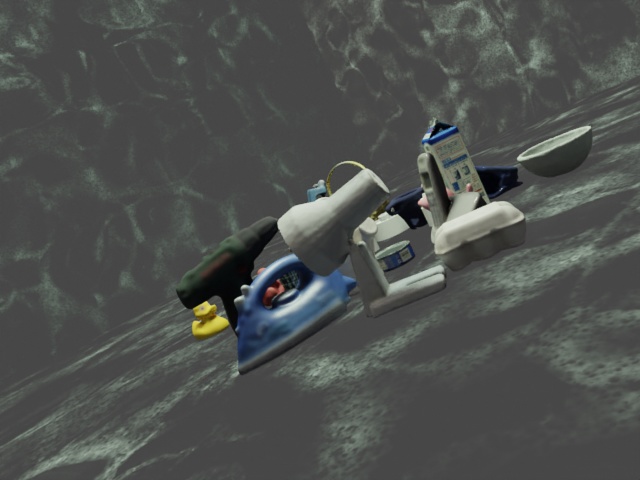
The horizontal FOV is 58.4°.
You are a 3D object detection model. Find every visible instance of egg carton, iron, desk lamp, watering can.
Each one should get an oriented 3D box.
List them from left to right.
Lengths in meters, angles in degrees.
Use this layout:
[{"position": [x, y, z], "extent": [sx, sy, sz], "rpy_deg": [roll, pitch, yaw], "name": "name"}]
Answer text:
[{"position": [-0.065, 0.103, 0.985], "extent": [0.259, 0.141, 0.118], "rpy_deg": [-30, 8, -36], "name": "iron"}, {"position": [0.048, 0.004, 1.118], "extent": [0.172, 0.194, 0.101], "rpy_deg": [-23, 7, 29], "name": "watering can"}, {"position": [0.064, 0.010, 0.900], "extent": [0.203, 0.213, 0.118], "rpy_deg": [-24, 6, 14], "name": "desk lamp"}, {"position": [0.259, -0.009, 0.935], "extent": [0.150, 0.069, 0.107], "rpy_deg": [-25, 6, 14], "name": "egg carton"}]

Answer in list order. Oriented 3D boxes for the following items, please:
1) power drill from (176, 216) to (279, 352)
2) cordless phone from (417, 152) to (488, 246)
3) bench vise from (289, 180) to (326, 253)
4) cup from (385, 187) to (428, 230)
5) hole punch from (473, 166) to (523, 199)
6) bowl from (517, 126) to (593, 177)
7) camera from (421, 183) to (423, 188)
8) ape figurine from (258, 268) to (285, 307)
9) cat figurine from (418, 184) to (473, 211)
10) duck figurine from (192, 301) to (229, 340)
[{"position": [-0.138, 0.092, 1.069], "extent": [0.230, 0.208, 0.075], "rpy_deg": [-28, 7, -20], "name": "power drill"}, {"position": [0.240, -0.081, 1.079], "extent": [0.094, 0.185, 0.147], "rpy_deg": [-28, 6, -16], "name": "cordless phone"}, {"position": [0.001, -0.046, 1.621], "extent": [0.208, 0.220, 0.121], "rpy_deg": [-29, 7, -28], "name": "bench vise"}, {"position": [0.229, -0.070, 1.470], "extent": [0.118, 0.095, 0.091], "rpy_deg": [-29, 7, -24], "name": "cup"}, {"position": [0.421, -0.154, 1.397], "extent": [0.101, 0.091, 0.108], "rpy_deg": [-27, 6, -12], "name": "hole punch"}, {"position": [0.535, -0.187, 1.283], "extent": [0.167, 0.075, 0.167], "rpy_deg": [-26, 6, 3], "name": "bowl"}, {"position": [0.338, -0.146, 1.632], "extent": [0.137, 0.101, 0.142], "rpy_deg": [-31, 8, -41], "name": "camera"}, {"position": [-0.124, 0.112, 1.402], "extent": [0.076, 0.092, 0.078], "rpy_deg": [-22, 7, 34], "name": "ape figurine"}, {"position": [0.281, -0.080, 1.226], "extent": [0.127, 0.118, 0.067], "rpy_deg": [-20, 9, 45], "name": "cat figurine"}, {"position": [-0.281, 0.192, 1.404], "extent": [0.104, 0.086, 0.078], "rpy_deg": [-21, 8, 37], "name": "duck figurine"}]
